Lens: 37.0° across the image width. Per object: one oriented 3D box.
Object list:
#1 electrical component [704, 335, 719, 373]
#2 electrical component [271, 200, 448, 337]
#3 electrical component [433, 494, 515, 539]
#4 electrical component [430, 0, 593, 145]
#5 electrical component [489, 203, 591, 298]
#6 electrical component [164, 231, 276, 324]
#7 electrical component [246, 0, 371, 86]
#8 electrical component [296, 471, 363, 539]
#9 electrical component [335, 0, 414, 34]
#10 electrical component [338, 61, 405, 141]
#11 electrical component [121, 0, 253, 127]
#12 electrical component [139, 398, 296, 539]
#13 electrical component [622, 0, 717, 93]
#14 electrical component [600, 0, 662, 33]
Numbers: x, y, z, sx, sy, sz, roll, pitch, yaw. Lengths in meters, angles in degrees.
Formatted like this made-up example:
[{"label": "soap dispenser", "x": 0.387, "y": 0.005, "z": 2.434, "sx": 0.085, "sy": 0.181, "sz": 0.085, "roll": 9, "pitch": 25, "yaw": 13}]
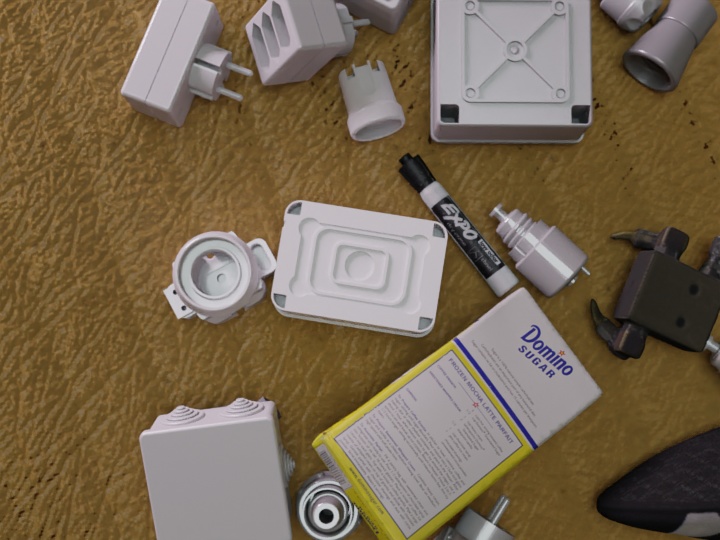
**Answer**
[{"label": "electrical component", "x": 0.270, "y": 0.070, "z": 0.738, "sx": 0.078, "sy": 0.040, "sz": 0.040, "roll": 33, "pitch": 85, "yaw": 4}, {"label": "electrical component", "x": 0.000, "y": 0.000, "z": 0.739, "sx": 0.113, "sy": 0.057, "sz": 0.078, "roll": 9, "pitch": 84, "yaw": 1}, {"label": "electrical component", "x": 0.075, "y": 0.183, "z": 0.709, "sx": 0.044, "sy": 0.077, "sz": 0.079, "roll": 32, "pitch": 85, "yaw": 4}, {"label": "electrical component", "x": 0.105, "y": -0.146, "z": 0.753, "sx": 0.109, "sy": 0.056, "sz": 0.108, "roll": 0, "pitch": 84, "yaw": 0}, {"label": "electrical component", "x": 0.122, "y": -0.016, "z": 0.748, "sx": 0.078, "sy": 0.040, "sz": 0.040, "roll": 43, "pitch": 86, "yaw": 4}, {"label": "electrical component", "x": -0.097, "y": 0.005, "z": 0.739, "sx": 0.078, "sy": 0.057, "sz": 0.058, "roll": -29, "pitch": 85, "yaw": -2}, {"label": "electrical component", "x": -0.029, "y": -0.167, "z": 0.757, "sx": 0.077, "sy": 0.066, "sz": 0.047, "roll": -14, "pitch": 83, "yaw": -30}, {"label": "electrical component", "x": -0.021, "y": 0.161, "z": 0.720, "sx": 0.048, "sy": 0.062, "sz": 0.048, "roll": 0, "pitch": 85, "yaw": 1}, {"label": "electrical component", "x": -0.002, "y": -0.221, "z": 0.760, "sx": 0.096, "sy": 0.061, "sz": 0.061, "roll": 28, "pitch": 85, "yaw": 3}, {"label": "electrical component", "x": 0.007, "y": -0.120, "z": 0.761, "sx": 0.040, "sy": 0.040, "sz": 0.046, "roll": -16, "pitch": 78, "yaw": -1}, {"label": "electrical component", "x": -0.114, "y": -0.143, "z": 0.760, "sx": 0.076, "sy": 0.047, "sz": 0.083, "roll": 21, "pitch": 85, "yaw": 3}, {"label": "electrical component", "x": -0.093, "y": 0.138, "z": 0.720, "sx": 0.100, "sy": 0.048, "sz": 0.099, "roll": -8, "pitch": 100, "yaw": 1}, {"label": "electrical component", "x": 0.223, "y": -0.164, "z": 0.762, "sx": 0.044, "sy": 0.044, "sz": 0.065, "roll": 36, "pitch": 81, "yaw": 4}, {"label": "electrical component", "x": 0.184, "y": -0.201, "z": 0.769, "sx": 0.035, "sy": 0.035, "sz": 0.061, "roll": -44, "pitch": 83, "yaw": -4}]
